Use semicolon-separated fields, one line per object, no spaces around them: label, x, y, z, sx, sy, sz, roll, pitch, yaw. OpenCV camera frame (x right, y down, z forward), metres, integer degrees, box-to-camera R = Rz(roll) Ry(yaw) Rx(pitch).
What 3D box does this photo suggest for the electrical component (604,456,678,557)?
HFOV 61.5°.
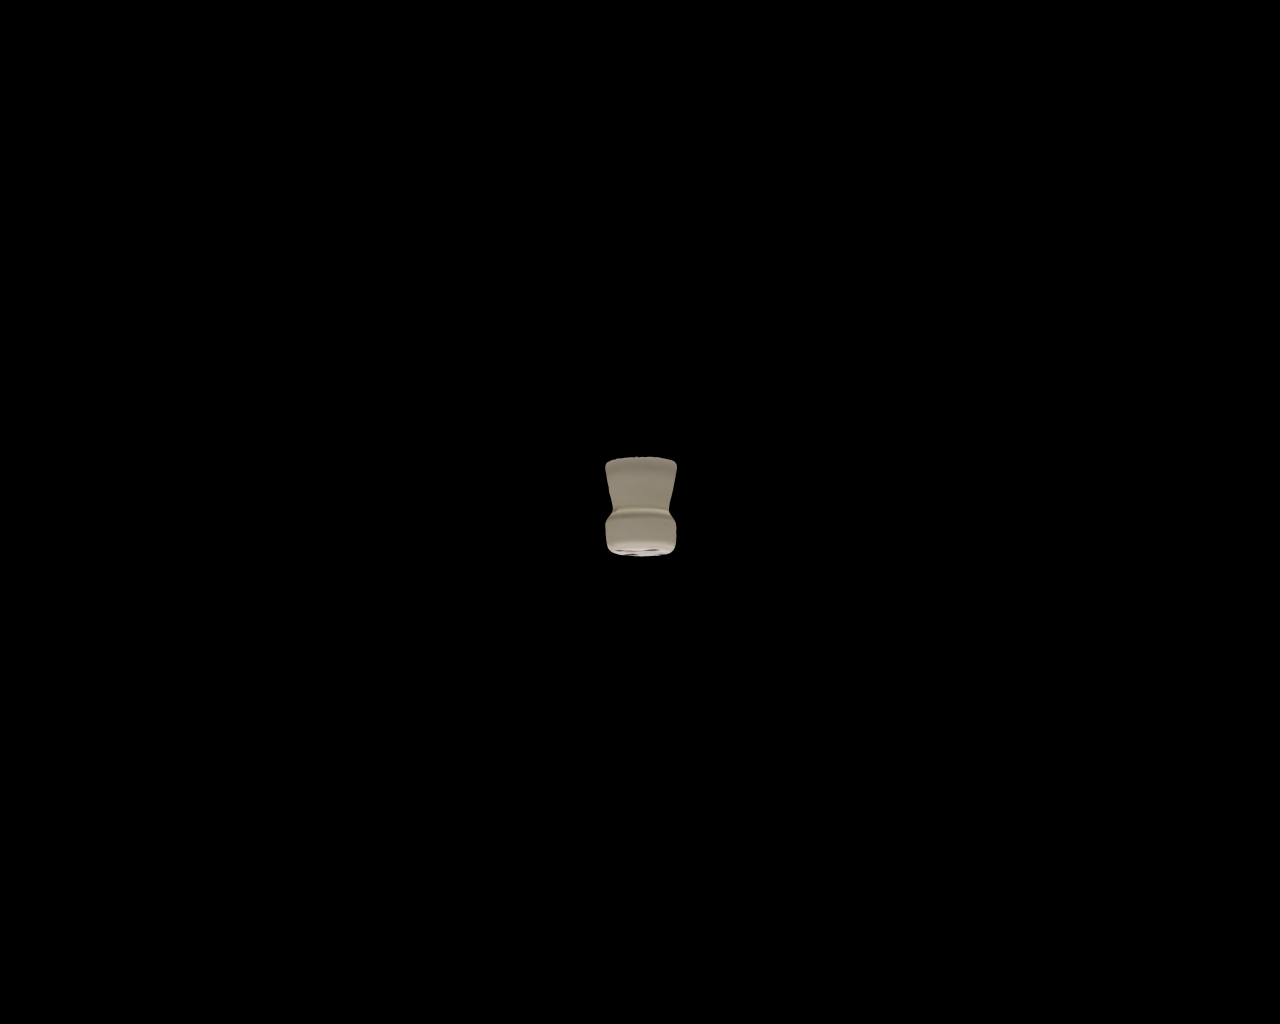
electrical component;0.001;-0.003;0.650;0.045;0.055;0.045;0;-9;0
